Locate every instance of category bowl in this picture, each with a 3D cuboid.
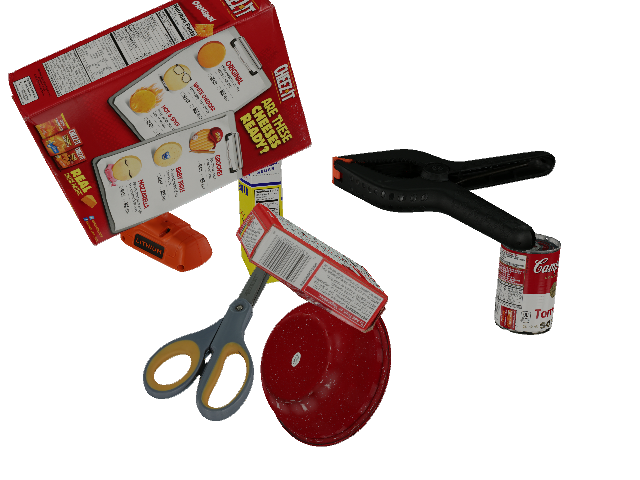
[{"bbox_3d":[-0.008,0.124,1.079,0.162,0.162,0.055,0,-16,42],"label":"bowl"}]

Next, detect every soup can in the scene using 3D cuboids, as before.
[{"bbox_3d":[0.237,0.049,1.226,0.068,0.102,0.068,2,18,-1],"label":"soup can"}]

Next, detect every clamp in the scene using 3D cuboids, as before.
[{"bbox_3d":[0.116,-0.056,0.999,0.210,0.036,0.164,13,32,20],"label":"clamp"}]

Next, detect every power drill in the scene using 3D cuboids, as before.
[{"bbox_3d":[-0.150,-0.065,1.115,0.185,0.188,0.057,26,36,30],"label":"power drill"}]

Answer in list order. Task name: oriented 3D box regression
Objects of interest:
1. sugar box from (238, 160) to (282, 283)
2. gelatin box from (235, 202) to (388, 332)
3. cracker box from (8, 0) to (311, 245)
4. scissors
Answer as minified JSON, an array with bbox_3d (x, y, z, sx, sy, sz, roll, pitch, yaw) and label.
[{"bbox_3d":[-0.076,-0.043,1.328,0.048,0.176,0.093,-9,25,-12],"label":"sugar box"},{"bbox_3d":[-0.006,0.016,0.665,0.089,0.030,0.073,33,5,-16],"label":"gelatin box"},{"bbox_3d":[-0.129,-0.109,0.894,0.213,0.072,0.164,-26,-38,-8],"label":"cracker box"},{"bbox_3d":[-0.086,0.064,0.872,0.096,0.016,0.201,-1,42,7],"label":"scissors"}]
